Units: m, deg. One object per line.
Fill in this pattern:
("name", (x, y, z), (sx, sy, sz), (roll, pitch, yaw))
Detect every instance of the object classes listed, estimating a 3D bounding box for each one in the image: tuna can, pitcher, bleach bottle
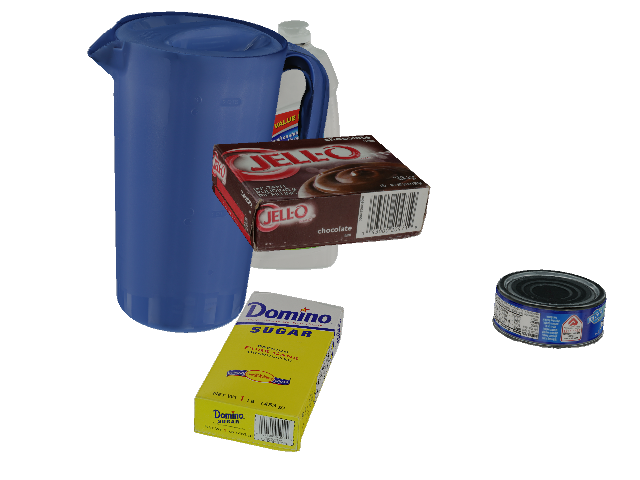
("tuna can", (0.179, 0.052, 0.834), (0.086, 0.034, 0.086), (1, 18, -1))
("pitcher", (-0.093, -0.054, 0.855), (0.149, 0.243, 0.144), (18, 26, 22))
("bleach bottle", (-0.031, -0.095, 1.076), (0.102, 0.251, 0.068), (1, 27, 4))

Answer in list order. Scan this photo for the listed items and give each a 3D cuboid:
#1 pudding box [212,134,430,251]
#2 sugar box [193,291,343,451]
("pudding box", (-0.002, -0.032, 0.662), (0.113, 0.039, 0.090), (-4, 28, -22))
("sugar box", (-0.042, 0.111, 0.956), (0.093, 0.048, 0.176), (10, 33, 9))
